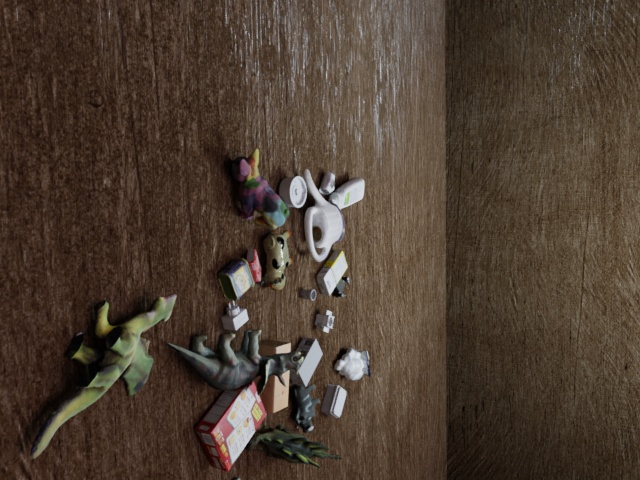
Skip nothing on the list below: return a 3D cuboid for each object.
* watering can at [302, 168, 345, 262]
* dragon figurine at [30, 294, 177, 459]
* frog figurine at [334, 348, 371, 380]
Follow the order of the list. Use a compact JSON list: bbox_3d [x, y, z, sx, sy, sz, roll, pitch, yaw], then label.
[{"bbox_3d":[0.006,-0.097,1.925,0.226,0.104,0.346,-15,102,-60],"label":"watering can"},{"bbox_3d":[-0.453,0.291,1.156,0.417,0.122,0.238,-65,152,-22],"label":"dragon figurine"},{"bbox_3d":[0.124,0.532,2.189,0.160,0.124,0.136,-5,107,-24],"label":"frog figurine"}]
